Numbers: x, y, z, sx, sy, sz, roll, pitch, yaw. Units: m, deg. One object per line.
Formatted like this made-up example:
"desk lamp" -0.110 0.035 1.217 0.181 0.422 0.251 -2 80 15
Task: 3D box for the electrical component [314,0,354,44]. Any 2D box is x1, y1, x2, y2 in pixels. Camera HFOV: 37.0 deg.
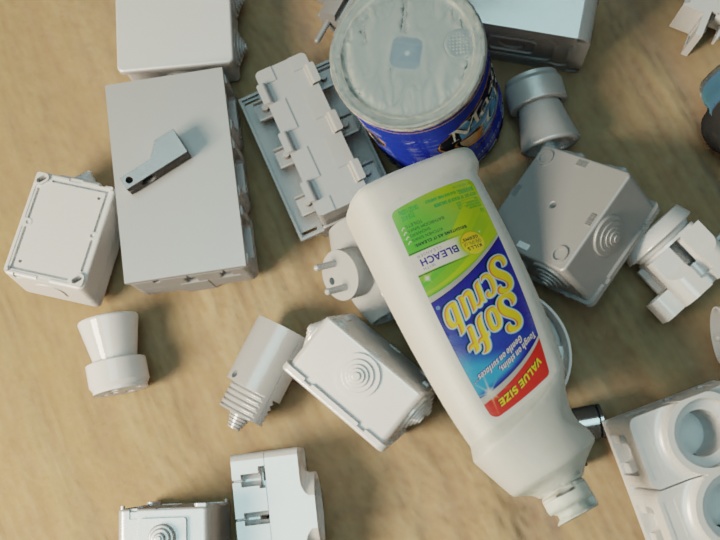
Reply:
"electrical component" -0.008 -0.202 0.825 0.083 0.047 0.075 27 83 8

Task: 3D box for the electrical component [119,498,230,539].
"electrical component" -0.127 0.190 0.736 0.062 0.096 0.061 -3 80 3

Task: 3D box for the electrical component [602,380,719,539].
"electrical component" 0.238 0.157 0.722 0.089 0.061 0.150 -18 84 -10

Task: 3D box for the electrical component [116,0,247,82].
"electrical component" -0.139 -0.189 0.831 0.100 0.048 0.099 -4 79 3

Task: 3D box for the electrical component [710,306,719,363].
"electrical component" 0.291 0.025 0.765 0.077 0.043 0.079 -7 79 3

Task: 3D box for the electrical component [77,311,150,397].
"electrical component" -0.181 0.062 0.790 0.045 0.045 0.055 -13 79 1

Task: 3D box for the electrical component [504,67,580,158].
"electrical component" 0.135 -0.117 0.801 0.045 0.045 0.055 -15 79 1

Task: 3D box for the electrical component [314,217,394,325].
"electrical component" 0.000 0.000 0.776 0.079 0.044 0.077 -14 74 -44

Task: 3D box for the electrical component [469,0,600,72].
"electrical component" 0.118 -0.194 0.800 0.113 0.078 0.057 11 83 6

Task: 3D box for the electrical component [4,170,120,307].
"electrical component" -0.214 -0.027 0.803 0.062 0.061 0.096 12 73 6

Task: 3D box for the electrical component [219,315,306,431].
"electrical component" -0.073 0.078 0.780 0.043 0.043 0.081 26 82 8

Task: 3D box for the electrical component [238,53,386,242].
"electrical component" -0.033 -0.094 0.799 0.079 0.063 0.121 -24 79 -1

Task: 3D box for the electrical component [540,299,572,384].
"electrical component" 0.098 0.061 0.761 0.099 0.064 0.099 -1 80 4

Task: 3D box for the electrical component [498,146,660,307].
"electrical component" 0.147 -0.034 0.761 0.100 0.048 0.099 29 81 48

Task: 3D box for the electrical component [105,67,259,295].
"electrical component" -0.131 -0.063 0.801 0.089 0.061 0.150 -8 79 2

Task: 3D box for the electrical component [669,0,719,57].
"electrical component" 0.275 -0.199 0.809 0.064 0.042 0.081 23 83 6

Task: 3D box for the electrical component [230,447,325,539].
"electrical component" -0.056 0.172 0.758 0.056 0.050 0.089 -7 79 2

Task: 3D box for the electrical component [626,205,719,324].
"electrical component" 0.227 -0.009 0.770 0.078 0.058 0.057 -42 83 -4

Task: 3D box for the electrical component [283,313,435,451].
"electrical component" 0.004 0.074 0.749 0.100 0.100 0.048 39 97 10
